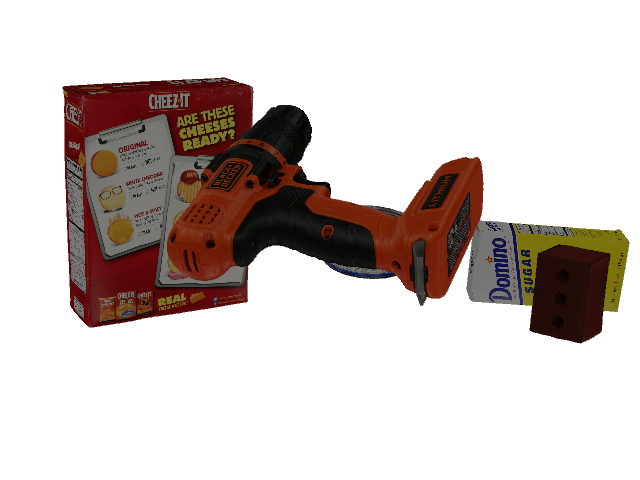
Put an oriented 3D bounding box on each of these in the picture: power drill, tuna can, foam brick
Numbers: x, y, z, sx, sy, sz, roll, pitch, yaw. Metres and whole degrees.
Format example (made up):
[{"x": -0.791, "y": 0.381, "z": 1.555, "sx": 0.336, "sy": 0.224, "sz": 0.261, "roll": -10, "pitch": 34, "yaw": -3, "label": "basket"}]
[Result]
[{"x": 0.011, "y": -0.030, "z": 0.726, "sx": 0.188, "sy": 0.057, "sz": 0.184, "roll": 7, "pitch": 41, "yaw": 21, "label": "power drill"}, {"x": 0.044, "y": 0.001, "z": 0.946, "sx": 0.086, "sy": 0.034, "sz": 0.086, "roll": 1, "pitch": 25, "yaw": -1, "label": "tuna can"}, {"x": 0.229, "y": 0.048, "z": 0.979, "sx": 0.053, "sy": 0.078, "sz": 0.051, "roll": 12, "pitch": 18, "yaw": 33, "label": "foam brick"}]

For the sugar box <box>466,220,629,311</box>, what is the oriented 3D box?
[{"x": 0.265, "y": 0.030, "z": 1.257, "sx": 0.176, "sy": 0.093, "sz": 0.048, "roll": 2, "pitch": 20, "yaw": -1, "label": "sugar box"}]

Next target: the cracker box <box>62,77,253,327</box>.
[{"x": -0.151, "y": -0.039, "z": 0.992, "sx": 0.163, "sy": 0.214, "sz": 0.072, "roll": -8, "pitch": 19, "yaw": -30, "label": "cracker box"}]
